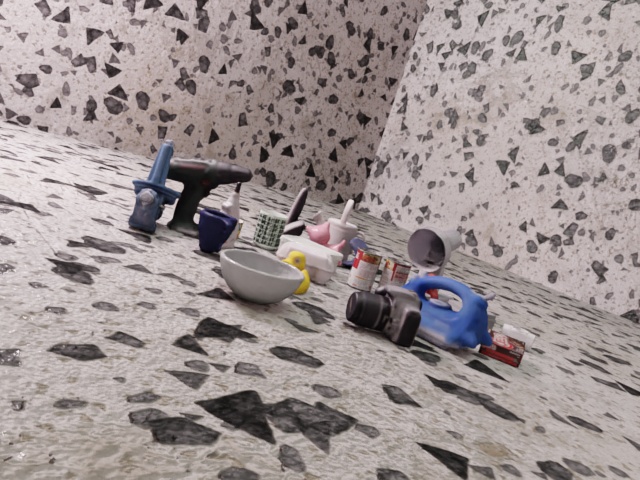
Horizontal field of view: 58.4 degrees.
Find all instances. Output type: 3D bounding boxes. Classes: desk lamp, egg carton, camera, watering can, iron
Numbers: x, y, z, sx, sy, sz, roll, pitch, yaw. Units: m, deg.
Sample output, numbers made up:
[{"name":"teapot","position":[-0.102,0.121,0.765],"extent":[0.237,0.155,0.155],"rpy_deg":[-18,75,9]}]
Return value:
[{"name":"desk lamp","position":[0.324,0.067,1.621],"extent":[0.117,0.213,0.204],"rpy_deg":[23,10,34]},{"name":"egg carton","position":[-0.036,0.056,1.424],"extent":[0.150,0.069,0.107],"rpy_deg":[18,8,-3]},{"name":"camera","position":[0.123,0.133,1.141],"extent":[0.137,0.101,0.143],"rpy_deg":[16,8,-14]},{"name":"watering can","position":[0.062,-0.040,1.837],"extent":[0.173,0.194,0.100],"rpy_deg":[16,8,-15]},{"name":"iron","position":[0.254,0.139,1.242],"extent":[0.257,0.141,0.119],"rpy_deg":[24,10,37]}]

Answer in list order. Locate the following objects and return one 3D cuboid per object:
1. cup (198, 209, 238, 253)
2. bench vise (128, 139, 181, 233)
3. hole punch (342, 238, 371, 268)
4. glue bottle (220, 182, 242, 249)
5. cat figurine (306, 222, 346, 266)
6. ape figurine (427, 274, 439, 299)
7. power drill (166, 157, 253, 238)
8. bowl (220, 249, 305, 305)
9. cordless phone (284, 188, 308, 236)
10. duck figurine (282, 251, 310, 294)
[{"name":"cup","position":[-0.243,-0.014,1.350],"extent":[0.092,0.095,0.117],"rpy_deg":[12,10,-37]},{"name":"bench vise","position":[-0.388,-0.134,1.395],"extent":[0.122,0.220,0.206],"rpy_deg":[14,9,-27]},{"name":"hole punch","position":[0.136,0.051,1.760],"extent":[0.101,0.091,0.109],"rpy_deg":[21,9,20]},{"name":"glue bottle","position":[-0.228,-0.064,1.444],"extent":[0.037,0.173,0.078],"rpy_deg":[22,9,26]},{"name":"cat figurine","position":[0.016,0.006,1.701],"extent":[0.127,0.118,0.067],"rpy_deg":[20,8,16]},{"name":"ape figurine","position":[0.283,0.133,1.524],"extent":[0.077,0.092,0.076],"rpy_deg":[23,10,34]},{"name":"power drill","position":[-0.309,-0.116,1.490],"extent":[0.229,0.208,0.075],"rpy_deg":[17,8,-4]},{"name":"bowl","position":[-0.117,0.078,1.085],"extent":[0.167,0.075,0.167],"rpy_deg":[18,8,-2]},{"name":"cordless phone","position":[-0.082,-0.075,1.793],"extent":[0.094,0.185,0.147],"rpy_deg":[17,8,-9]},{"name":"duck figurine","position":[-0.055,0.067,1.251],"extent":[0.077,0.086,0.105],"rpy_deg":[23,9,32]}]
